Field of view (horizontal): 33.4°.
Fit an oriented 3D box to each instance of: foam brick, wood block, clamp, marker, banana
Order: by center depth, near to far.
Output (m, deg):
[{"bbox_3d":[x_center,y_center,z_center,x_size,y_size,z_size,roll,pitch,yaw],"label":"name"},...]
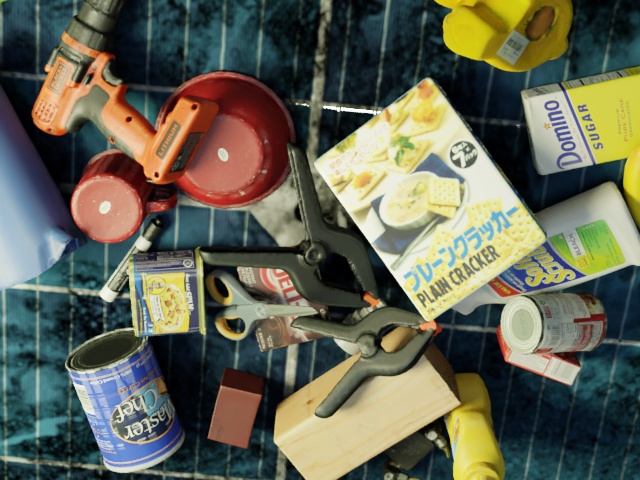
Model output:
[{"bbox_3d":[0.382,-0.034,1.191,0.070,0.037,0.197,-23,124,35],"label":"banana"},{"bbox_3d":[-0.008,0.001,1.193,0.209,0.036,0.164,32,99,-20],"label":"clamp"},{"bbox_3d":[0.048,0.114,1.206,0.171,0.039,0.120,-28,77,8],"label":"clamp"},{"bbox_3d":[-0.219,0.022,1.252,0.020,0.020,0.121,34,108,-11],"label":"marker"},{"bbox_3d":[0.055,0.195,1.274,0.206,0.091,0.090,-34,108,13],"label":"wood block"},{"bbox_3d":[-0.102,0.204,1.302,0.053,0.051,0.078,15,110,-3],"label":"foam brick"}]

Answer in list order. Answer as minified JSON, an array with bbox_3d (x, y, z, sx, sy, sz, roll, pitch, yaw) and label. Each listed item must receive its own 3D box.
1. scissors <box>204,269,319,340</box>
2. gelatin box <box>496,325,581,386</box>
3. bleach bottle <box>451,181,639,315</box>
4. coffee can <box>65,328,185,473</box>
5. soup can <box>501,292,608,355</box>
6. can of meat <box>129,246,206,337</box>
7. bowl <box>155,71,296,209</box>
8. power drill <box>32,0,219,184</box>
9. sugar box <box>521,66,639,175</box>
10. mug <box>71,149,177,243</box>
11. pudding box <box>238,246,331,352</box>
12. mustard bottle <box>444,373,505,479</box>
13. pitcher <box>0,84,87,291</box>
[{"bbox_3d":[-0.075,0.063,1.203,0.202,0.016,0.096,-29,89,54],"label":"scissors"},{"bbox_3d":[0.256,0.128,1.253,0.089,0.073,0.030,21,111,-6],"label":"gelatin box"},{"bbox_3d":[0.238,0.028,1.222,0.251,0.068,0.102,-25,115,14],"label":"bleach bottle"},{"bbox_3d":[-0.230,0.190,1.271,0.103,0.103,0.140,-14,110,6],"label":"coffee can"},{"bbox_3d":[0.264,0.094,1.202,0.102,0.069,0.068,0,115,-33],"label":"soup can"},{"bbox_3d":[-0.176,0.062,1.236,0.084,0.057,0.102,-4,116,-8],"label":"can of meat"},{"bbox_3d":[-0.107,-0.102,1.183,0.162,0.055,0.162,0,111,1],"label":"bowl"},{"bbox_3d":[-0.202,-0.161,1.133,0.188,0.057,0.185,34,109,14],"label":"power drill"},{"bbox_3d":[0.316,-0.135,1.166,0.176,0.048,0.093,-13,111,5],"label":"sugar box"},{"bbox_3d":[-0.218,-0.046,1.192,0.117,0.081,0.093,5,111,-1],"label":"mug"},{"bbox_3d":[-0.039,0.066,1.254,0.090,0.039,0.113,-13,111,5],"label":"pudding box"},{"bbox_3d":[0.178,0.238,1.232,0.058,0.191,0.096,-1,112,2],"label":"mustard bottle"},{"bbox_3d":[-0.373,-0.071,1.171,0.149,0.145,0.243,-24,105,-3],"label":"pitcher"}]
